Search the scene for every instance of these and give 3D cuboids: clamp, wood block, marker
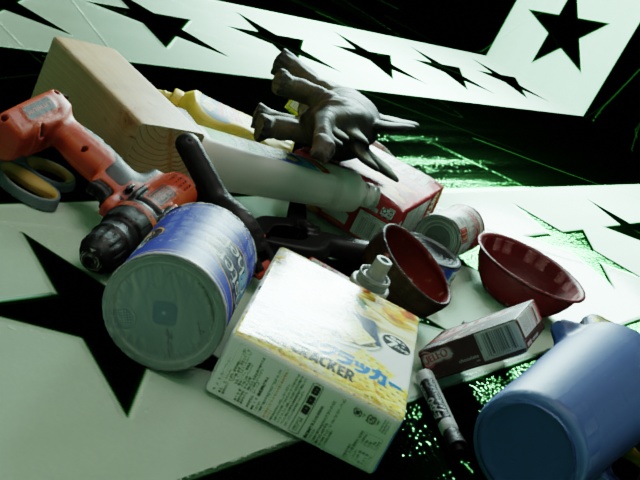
[{"bbox_3d":[-0.102,-0.021,1.122,0.039,0.120,0.171,-29,72,-15],"label":"clamp"},{"bbox_3d":[-0.008,0.001,1.218,0.165,0.036,0.209,26,19,21],"label":"clamp"},{"bbox_3d":[-0.232,-0.138,1.204,0.090,0.091,0.206,4,30,-47],"label":"wood block"},{"bbox_3d":[0.116,0.165,1.019,0.020,0.020,0.121,20,22,-21],"label":"marker"}]

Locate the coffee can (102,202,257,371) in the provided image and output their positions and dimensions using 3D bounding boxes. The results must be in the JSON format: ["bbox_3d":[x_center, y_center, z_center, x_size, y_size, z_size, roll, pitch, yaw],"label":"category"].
[{"bbox_3d":[-0.116,0.036,0.916,0.103,0.103,0.140,27,20,-2],"label":"coffee can"}]

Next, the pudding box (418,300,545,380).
[{"bbox_3d":[0.168,0.104,1.106,0.089,0.114,0.039,-26,95,-65],"label":"pudding box"}]

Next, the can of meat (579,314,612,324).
[{"bbox_3d":[0.368,0.143,1.335,0.102,0.057,0.084,28,18,0],"label":"can of meat"}]

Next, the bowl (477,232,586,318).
[{"bbox_3d":[0.268,0.056,1.416,0.162,0.055,0.162,24,21,-10],"label":"bowl"}]

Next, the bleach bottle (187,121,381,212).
[{"bbox_3d":[-0.050,-0.079,1.269,0.250,0.068,0.103,12,15,-20],"label":"bleach bottle"}]

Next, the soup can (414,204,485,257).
[{"bbox_3d":[0.174,-0.009,1.436,0.068,0.069,0.102,34,22,17],"label":"soup can"}]

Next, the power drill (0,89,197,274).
[{"bbox_3d":[-0.227,-0.056,1.027,0.187,0.057,0.184,38,30,2],"label":"power drill"}]

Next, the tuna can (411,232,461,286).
[{"bbox_3d":[0.135,0.025,1.353,0.086,0.034,0.086,24,21,-10],"label":"tuna can"}]

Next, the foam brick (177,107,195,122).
[{"bbox_3d":[-0.196,-0.134,1.291,0.078,0.053,0.051,11,26,-38],"label":"foam brick"}]

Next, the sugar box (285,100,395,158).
[{"bbox_3d":[0.035,-0.156,1.611,0.176,0.048,0.093,41,3,26],"label":"sugar box"}]

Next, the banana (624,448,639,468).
[{"bbox_3d":[0.345,0.212,1.153,0.198,0.037,0.069,32,36,7],"label":"banana"}]

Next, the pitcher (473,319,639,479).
[{"bbox_3d":[0.250,0.175,1.026,0.149,0.145,0.242,12,15,31],"label":"pitcher"}]

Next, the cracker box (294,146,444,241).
[{"bbox_3d":[0.060,-0.069,1.429,0.164,0.072,0.213,31,21,12],"label":"cracker box"}]

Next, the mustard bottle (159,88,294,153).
[{"bbox_3d":[-0.129,-0.149,1.404,0.191,0.058,0.096,24,21,-8],"label":"mustard bottle"}]

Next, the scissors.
[{"bbox_3d":[-0.328,-0.091,1.075,0.202,0.016,0.096,36,24,17],"label":"scissors"}]

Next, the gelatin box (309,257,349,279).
[{"bbox_3d":[0.012,0.060,1.124,0.089,0.030,0.073,30,22,4],"label":"gelatin box"}]
